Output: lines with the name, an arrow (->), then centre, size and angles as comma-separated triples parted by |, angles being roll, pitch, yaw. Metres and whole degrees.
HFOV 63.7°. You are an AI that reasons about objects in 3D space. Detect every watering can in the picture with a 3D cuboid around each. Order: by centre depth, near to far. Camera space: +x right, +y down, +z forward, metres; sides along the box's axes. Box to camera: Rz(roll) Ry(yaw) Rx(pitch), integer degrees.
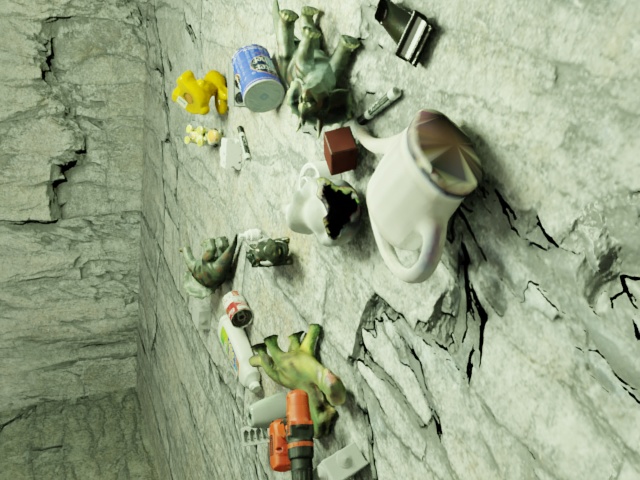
watering can -> 0.128, -0.108, 0.784 | 0.219, 0.104, 0.356 | 124, 145, -46

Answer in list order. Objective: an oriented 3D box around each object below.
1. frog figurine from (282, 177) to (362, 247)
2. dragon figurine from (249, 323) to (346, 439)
frog figurine -> 0.003, -0.050, 0.995 | 0.158, 0.124, 0.137 | -21, 97, 61
dragon figurine -> -0.054, 0.331, 1.162 | 0.403, 0.123, 0.246 | -47, 60, 55
